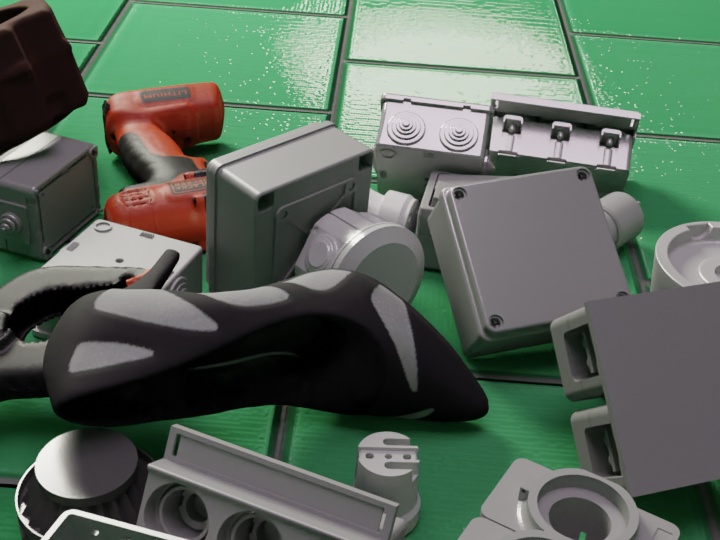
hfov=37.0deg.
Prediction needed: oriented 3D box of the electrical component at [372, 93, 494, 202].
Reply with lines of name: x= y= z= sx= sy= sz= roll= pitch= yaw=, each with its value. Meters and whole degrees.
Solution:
electrical component: x=0.057 y=-0.091 z=0.853 sx=0.100 sy=0.099 sz=0.048 roll=8 pitch=64 yaw=6

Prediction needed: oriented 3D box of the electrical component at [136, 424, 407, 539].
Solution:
electrical component: x=-0.043 y=0.131 z=0.537 sx=0.121 sy=0.078 sz=0.063 roll=16 pitch=7 yaw=18

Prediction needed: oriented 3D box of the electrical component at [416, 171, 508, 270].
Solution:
electrical component: x=0.093 y=-0.035 z=0.805 sx=0.096 sy=0.061 sz=0.061 roll=9 pitch=35 yaw=8

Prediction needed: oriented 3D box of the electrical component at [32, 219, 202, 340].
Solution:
electrical component: x=-0.161 y=0.013 z=0.723 sx=0.100 sy=0.048 sz=0.099 roll=15 pitch=34 yaw=14

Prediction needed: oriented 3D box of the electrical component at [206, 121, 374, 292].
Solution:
electrical component: x=-0.050 y=-0.035 z=0.749 sx=0.109 sy=0.108 sz=0.056 roll=-26 pitch=47 yaw=-37

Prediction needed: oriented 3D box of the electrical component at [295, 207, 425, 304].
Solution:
electrical component: x=0.000 y=0.000 z=0.729 sx=0.080 sy=0.080 sz=0.051 roll=-21 pitch=36 yaw=-32

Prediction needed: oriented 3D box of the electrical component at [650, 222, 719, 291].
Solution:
electrical component: x=0.252 y=0.020 z=0.740 sx=0.108 sy=0.060 sz=0.108 roll=3 pitch=34 yaw=-2

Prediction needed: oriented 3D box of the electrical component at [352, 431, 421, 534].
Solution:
electrical component: x=0.014 y=0.117 z=0.586 sx=0.040 sy=0.046 sz=0.040 roll=3 pitch=34 yaw=-2

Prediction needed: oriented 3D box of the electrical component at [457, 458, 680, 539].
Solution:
electrical component: x=0.082 y=0.164 z=0.508 sx=0.089 sy=0.061 sz=0.150 roll=21 pitch=38 yaw=24

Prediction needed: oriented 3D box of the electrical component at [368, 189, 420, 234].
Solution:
electrical component: x=0.013 y=-0.041 z=0.820 sx=0.055 sy=0.045 sz=0.045 roll=15 pitch=36 yaw=15

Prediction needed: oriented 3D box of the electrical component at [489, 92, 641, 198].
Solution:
electrical component: x=0.167 y=-0.104 z=0.906 sx=0.121 sy=0.078 sz=0.063 roll=9 pitch=63 yaw=8

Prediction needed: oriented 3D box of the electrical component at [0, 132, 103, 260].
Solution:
electrical component: x=-0.244 y=-0.054 z=0.799 sx=0.061 sy=0.061 sz=0.096 roll=15 pitch=35 yaw=15

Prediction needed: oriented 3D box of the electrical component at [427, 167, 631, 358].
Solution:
electrical component: x=0.112 y=-0.006 z=0.722 sx=0.109 sy=0.056 sz=0.108 roll=-9 pitch=72 yaw=-14

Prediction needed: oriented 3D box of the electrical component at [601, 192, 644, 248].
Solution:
electrical component: x=0.185 y=-0.032 z=0.828 sx=0.078 sy=0.040 sz=0.040 roll=-26 pitch=44 yaw=-37

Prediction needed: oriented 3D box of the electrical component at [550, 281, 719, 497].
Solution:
electrical component: x=0.213 y=0.063 z=0.623 sx=0.186 sy=0.060 sz=0.105 roll=-8 pitch=79 yaw=-16
